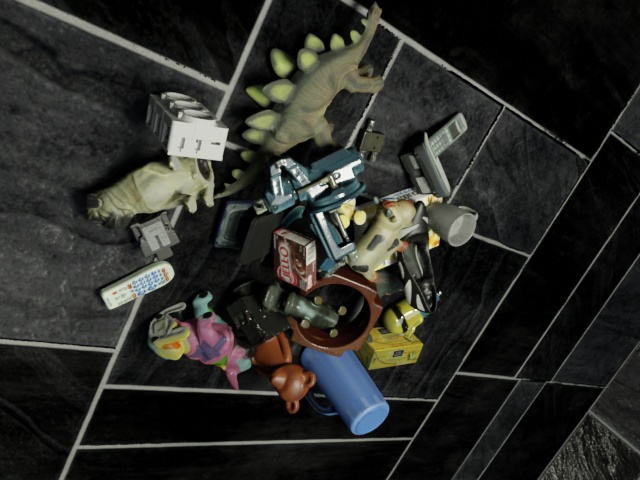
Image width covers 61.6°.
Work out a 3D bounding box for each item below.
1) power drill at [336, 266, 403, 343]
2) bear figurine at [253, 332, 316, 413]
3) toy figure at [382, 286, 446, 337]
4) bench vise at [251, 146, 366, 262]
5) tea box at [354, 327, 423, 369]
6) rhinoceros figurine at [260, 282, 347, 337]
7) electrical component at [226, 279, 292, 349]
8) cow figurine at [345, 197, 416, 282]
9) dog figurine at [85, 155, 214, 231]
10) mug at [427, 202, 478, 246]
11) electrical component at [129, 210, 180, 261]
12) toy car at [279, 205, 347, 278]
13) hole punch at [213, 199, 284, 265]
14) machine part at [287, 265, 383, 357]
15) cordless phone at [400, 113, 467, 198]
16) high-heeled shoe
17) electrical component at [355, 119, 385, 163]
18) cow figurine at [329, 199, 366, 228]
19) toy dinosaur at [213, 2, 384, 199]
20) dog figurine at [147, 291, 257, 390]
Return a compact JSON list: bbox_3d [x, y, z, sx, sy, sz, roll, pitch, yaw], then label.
[{"bbox_3d":[0.144,0.159,1.376,0.232,0.086,0.207,16,112,-36],"label":"power drill"},{"bbox_3d":[-0.107,0.288,1.219,0.132,0.196,0.120,20,109,-38],"label":"bear figurine"},{"bbox_3d":[0.251,0.184,1.459,0.180,0.082,0.089,-39,113,4],"label":"toy figure"},{"bbox_3d":[-0.001,-0.056,0.991,0.224,0.129,0.240,-30,109,-17],"label":"bench vise"},{"bbox_3d":[0.183,0.290,1.471,0.169,0.098,0.068,-2,120,-33],"label":"tea box"},{"bbox_3d":[-0.035,0.143,1.140,0.190,0.112,0.073,24,87,-28],"label":"rhinoceros figurine"},{"bbox_3d":[-0.134,0.154,1.159,0.058,0.134,0.115,-34,173,29],"label":"electrical component"},{"bbox_3d":[0.130,-0.012,1.170,0.195,0.086,0.127,-48,134,11],"label":"cow figurine"},{"bbox_3d":[-0.297,-0.093,0.945,0.191,0.172,0.121,-12,99,17],"label":"dog figurine"},{"bbox_3d":[0.300,-0.051,1.234,0.109,0.107,0.080,-33,131,-17],"label":"mug"},{"bbox_3d":[-0.308,-0.003,1.009,0.075,0.048,0.119,-22,126,-18],"label":"electrical component"},{"bbox_3d":[-0.002,-0.003,1.153,0.109,0.162,0.103,-48,172,31],"label":"toy car"},{"bbox_3d":[-0.145,-0.023,1.086,0.116,0.092,0.142,-18,130,-61],"label":"hole punch"},{"bbox_3d":[0.027,0.157,1.252,0.201,0.087,0.201,21,110,-15],"label":"machine part"},{"bbox_3d":[0.287,-0.197,1.237,0.184,0.089,0.146,-40,113,-24],"label":"cordless phone"},{"bbox_3d":[0.233,0.045,1.225,0.086,0.145,0.248,-13,127,-27],"label":"high-heeled shoe"},{"bbox_3d":[0.111,-0.213,1.158,0.063,0.021,0.094,0,117,-33],"label":"electrical component"},{"bbox_3d":[0.036,-0.111,1.141,0.068,0.098,0.167,-20,109,-13],"label":"cow figurine"},{"bbox_3d":[-0.040,-0.239,1.000,0.198,0.105,0.471,27,105,-34],"label":"toy dinosaur"},{"bbox_3d":[-0.242,0.233,1.141,0.191,0.109,0.219,-25,123,-9],"label":"dog figurine"}]
